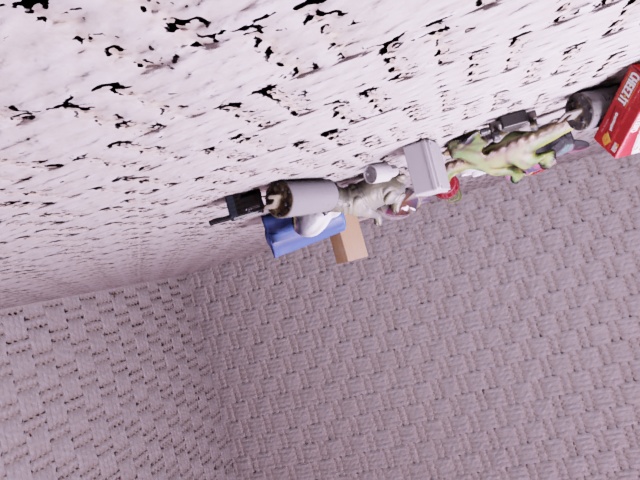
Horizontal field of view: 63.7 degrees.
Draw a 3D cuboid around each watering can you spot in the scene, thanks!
[{"bbox_3d":[0.265,-0.120,2.010,0.347,0.104,0.223,-16,176,3],"label":"watering can"}]

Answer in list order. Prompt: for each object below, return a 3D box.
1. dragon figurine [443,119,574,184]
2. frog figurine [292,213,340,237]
[{"bbox_3d":[0.402,-0.207,1.167,0.243,0.124,0.404,-4,163,-31],"label":"dragon figurine"},{"bbox_3d":[0.004,-0.070,1.390,0.159,0.125,0.135,-4,155,-7],"label":"frog figurine"}]
